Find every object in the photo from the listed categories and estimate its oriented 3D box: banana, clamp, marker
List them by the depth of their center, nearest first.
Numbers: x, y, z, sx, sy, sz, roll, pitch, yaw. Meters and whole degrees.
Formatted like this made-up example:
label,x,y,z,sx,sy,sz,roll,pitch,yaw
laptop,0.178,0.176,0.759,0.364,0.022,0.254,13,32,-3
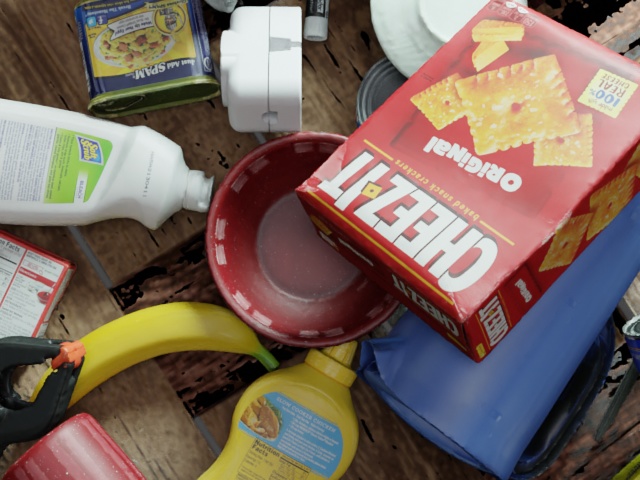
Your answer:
label,x,y,z,sx,sy,sz,roll,pitch,yaw
clamp,-0.242,0.133,0.794,0.172,0.039,0.120,-24,98,18
banana,-0.134,0.088,0.815,0.197,0.037,0.069,-12,86,-2
marker,0.000,-0.219,0.846,0.020,0.020,0.121,4,86,-1

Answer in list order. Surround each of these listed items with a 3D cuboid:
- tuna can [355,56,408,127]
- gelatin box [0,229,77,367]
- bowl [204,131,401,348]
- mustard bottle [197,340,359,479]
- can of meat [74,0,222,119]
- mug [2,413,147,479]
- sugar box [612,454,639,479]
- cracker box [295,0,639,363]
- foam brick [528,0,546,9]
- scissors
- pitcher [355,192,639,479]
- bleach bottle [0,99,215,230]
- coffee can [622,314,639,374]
label,x,y,z,sx,sy,sz,roll,pitch,yaw
tuna can,0.070,-0.102,0.832,0.086,0.034,0.086,0,86,-1
gelatin box,-0.240,0.043,0.821,0.073,0.030,0.089,24,87,2
bowl,-0.005,0.001,0.813,0.162,0.055,0.162,0,86,-1
mustard bottle,-0.026,0.156,0.802,0.096,0.058,0.191,30,87,2
can of meat,-0.134,-0.146,0.821,0.102,0.057,0.084,-11,85,-1
mug,-0.185,0.190,0.790,0.081,0.093,0.117,48,123,7
sugar box,0.284,0.249,0.806,0.093,0.048,0.176,-41,86,-4
cracker box,0.115,-0.051,0.723,0.213,0.072,0.164,-44,56,-10
foam brick,0.186,-0.230,0.833,0.078,0.051,0.053,-39,87,-3
scissors,0.253,0.056,0.807,0.016,0.096,0.201,32,83,42
pitcher,0.154,0.051,0.785,0.145,0.149,0.243,35,83,22
bleach bottle,-0.207,-0.049,0.810,0.250,0.068,0.102,10,94,-3
coffee can,0.283,0.112,0.742,0.103,0.103,0.140,-21,92,-2
